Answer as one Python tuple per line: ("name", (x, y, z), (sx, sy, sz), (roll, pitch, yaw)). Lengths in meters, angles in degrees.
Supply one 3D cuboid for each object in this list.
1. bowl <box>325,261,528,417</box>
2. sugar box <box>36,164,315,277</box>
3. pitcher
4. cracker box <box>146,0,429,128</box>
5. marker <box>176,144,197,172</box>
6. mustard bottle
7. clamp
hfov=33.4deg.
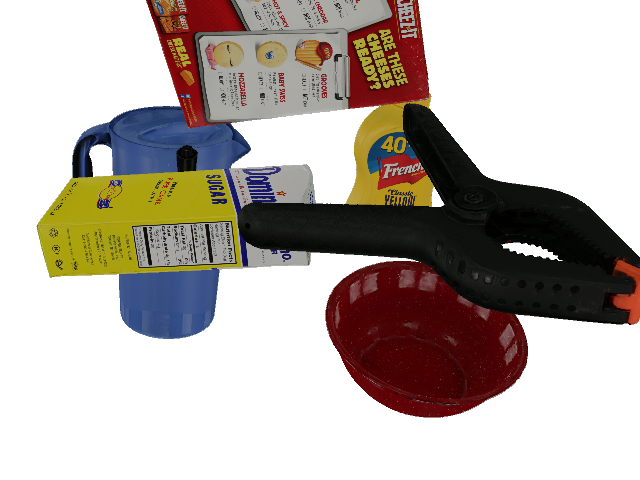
("bowl", (0.079, 0.088, 0.847), (0.162, 0.055, 0.162), (7, 37, -6))
("sugar box", (-0.093, -0.015, 0.728), (0.176, 0.048, 0.093), (-6, 24, 5))
("pitcher", (-0.176, -0.019, 1.176), (0.149, 0.243, 0.144), (25, 31, 35))
("cracker box", (-0.025, -0.187, 0.885), (0.214, 0.164, 0.072), (-7, 44, 8))
("marker", (-0.122, -0.035, 0.965), (0.020, 0.121, 0.020), (5, 41, -4))
("mustard bottle", (0.081, -0.082, 1.099), (0.096, 0.192, 0.058), (2, 26, -14))
("clamp", (0.071, -0.006, 0.572), (0.164, 0.036, 0.210), (-30, 45, -33))
